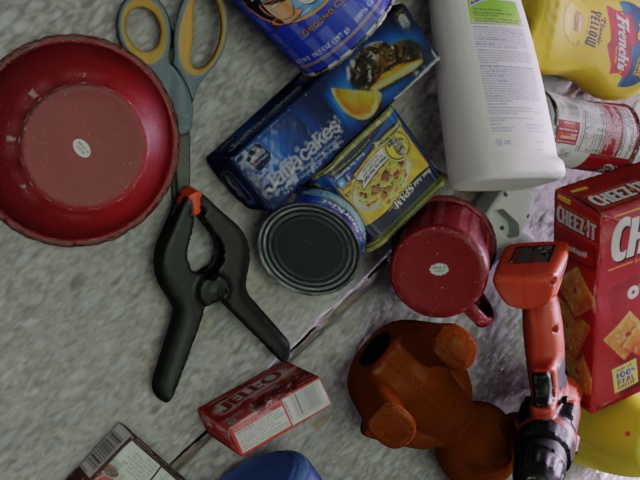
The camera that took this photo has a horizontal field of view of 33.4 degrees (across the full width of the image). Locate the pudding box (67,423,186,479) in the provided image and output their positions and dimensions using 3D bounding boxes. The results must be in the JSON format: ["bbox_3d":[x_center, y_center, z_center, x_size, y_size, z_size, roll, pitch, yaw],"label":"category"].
[{"bbox_3d":[-0.161,0.217,0.843,0.113,0.039,0.090,-47,115,-11],"label":"pudding box"}]

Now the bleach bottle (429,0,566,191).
[{"bbox_3d":[0.143,-0.170,0.916,0.102,0.068,0.251,-2,82,-34],"label":"bleach bottle"}]

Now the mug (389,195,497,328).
[{"bbox_3d":[0.109,0.026,0.904,0.093,0.081,0.117,-32,98,17],"label":"mug"}]

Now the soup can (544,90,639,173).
[{"bbox_3d":[0.235,-0.099,0.984,0.102,0.069,0.068,6,93,-26],"label":"soup can"}]

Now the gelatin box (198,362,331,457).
[{"bbox_3d":[-0.047,0.135,0.870,0.089,0.073,0.030,-27,105,-20],"label":"gelatin box"}]

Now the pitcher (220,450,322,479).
[{"bbox_3d":[0.008,0.295,0.880,0.149,0.145,0.243,-34,106,-16],"label":"pitcher"}]

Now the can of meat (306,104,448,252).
[{"bbox_3d":[0.044,-0.054,0.902,0.102,0.058,0.084,-44,111,-15],"label":"can of meat"}]

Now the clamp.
[{"bbox_3d":[-0.098,0.046,0.854,0.120,0.039,0.171,-27,109,-26],"label":"clamp"}]

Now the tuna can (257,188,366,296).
[{"bbox_3d":[-0.006,0.001,0.870,0.086,0.033,0.086,6,120,11],"label":"tuna can"}]

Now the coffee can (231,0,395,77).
[{"bbox_3d":[-0.024,-0.211,0.824,0.140,0.103,0.102,43,77,-24],"label":"coffee can"}]

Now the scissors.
[{"bbox_3d":[-0.126,-0.105,0.835,0.096,0.016,0.202,14,96,-20],"label":"scissors"}]

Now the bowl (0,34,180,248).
[{"bbox_3d":[-0.176,-0.070,0.783,0.162,0.055,0.162,-3,100,-20],"label":"bowl"}]

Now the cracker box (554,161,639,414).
[{"bbox_3d":[0.301,0.038,1.002,0.164,0.072,0.214,-18,121,-23],"label":"cracker box"}]

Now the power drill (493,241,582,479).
[{"bbox_3d":[0.186,0.106,0.908,0.057,0.184,0.188,-3,108,18],"label":"power drill"}]

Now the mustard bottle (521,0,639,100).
[{"bbox_3d":[0.263,-0.182,0.994,0.191,0.058,0.096,15,84,-27],"label":"mustard bottle"}]
